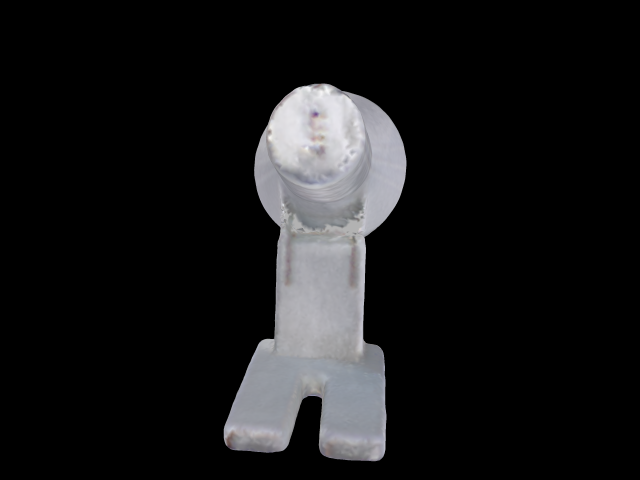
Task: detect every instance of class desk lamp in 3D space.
[{"bbox_3d":[0.004,0.001,0.400,0.118,0.214,0.203,1,15,4],"label":"desk lamp"}]
